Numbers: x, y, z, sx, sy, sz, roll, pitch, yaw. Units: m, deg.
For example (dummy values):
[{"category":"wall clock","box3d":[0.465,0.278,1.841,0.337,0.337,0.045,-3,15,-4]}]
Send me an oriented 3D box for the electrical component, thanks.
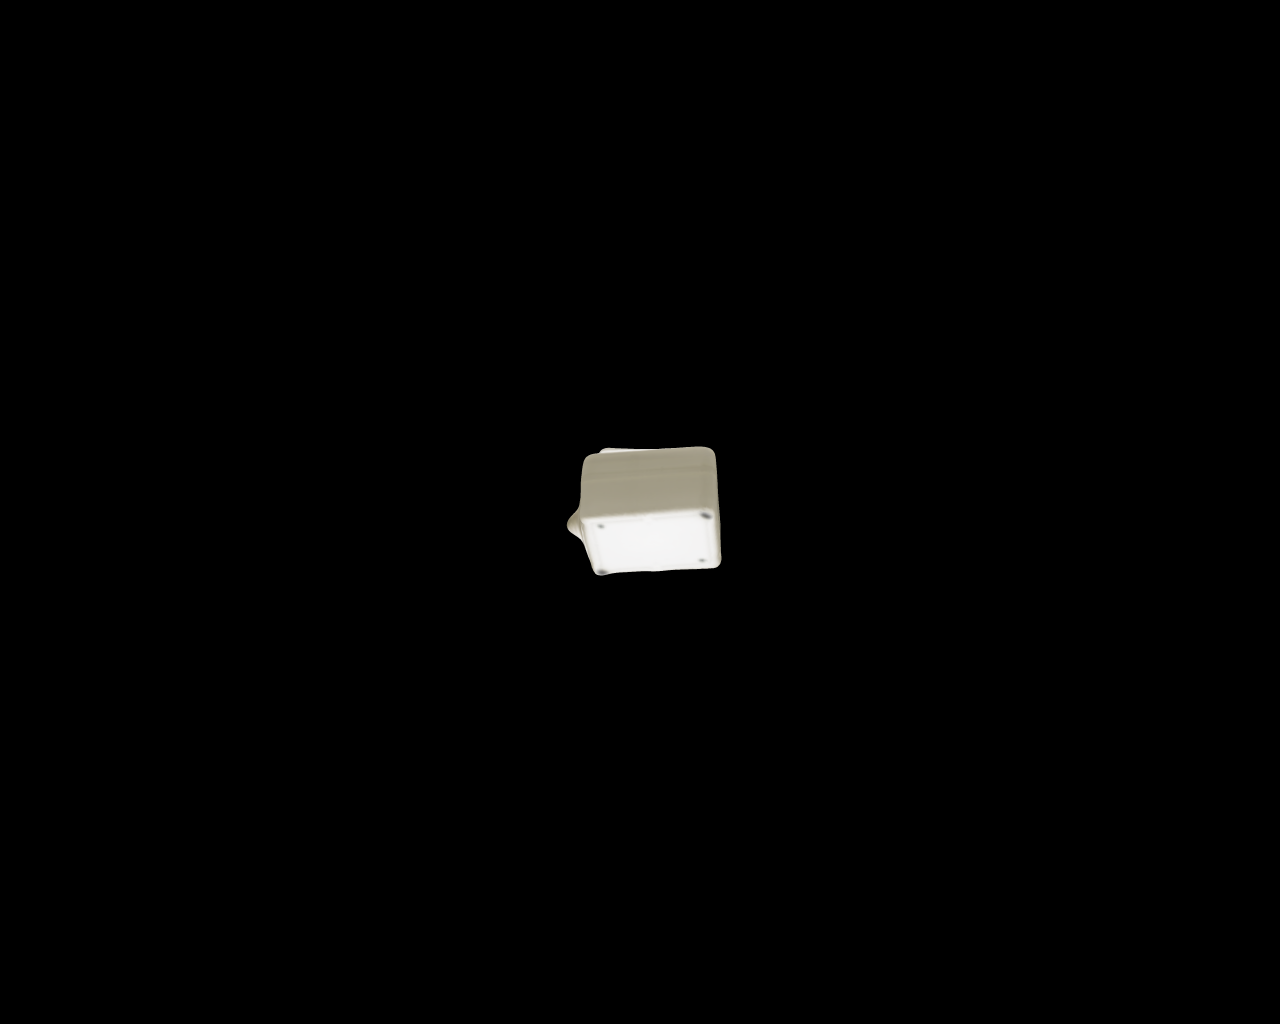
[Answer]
[{"category":"electrical component","box3d":[0.001,-0.003,0.650,0.096,0.061,0.061,-4,-39,5]}]
